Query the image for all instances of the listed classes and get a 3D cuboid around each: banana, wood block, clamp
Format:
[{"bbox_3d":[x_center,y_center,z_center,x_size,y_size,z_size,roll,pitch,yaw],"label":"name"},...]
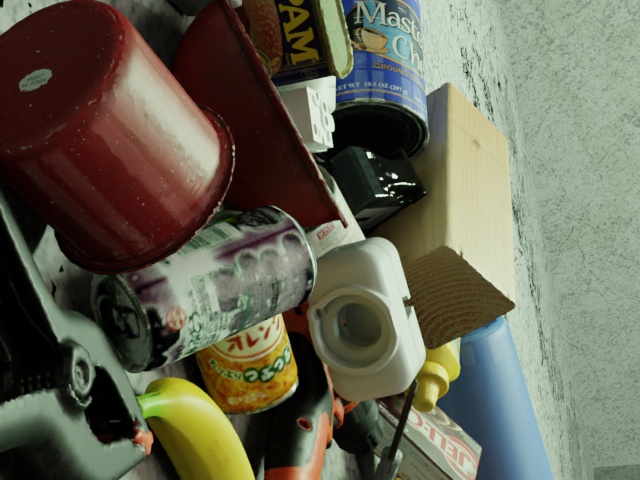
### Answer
[{"bbox_3d":[-0.059,0.143,0.566,0.069,0.037,0.198,-50,130,-48],"label":"banana"},{"bbox_3d":[0.102,-0.024,0.900,0.090,0.090,0.206,39,37,-27],"label":"wood block"},{"bbox_3d":[-0.113,0.062,0.417,0.171,0.039,0.120,63,26,-47],"label":"clamp"}]

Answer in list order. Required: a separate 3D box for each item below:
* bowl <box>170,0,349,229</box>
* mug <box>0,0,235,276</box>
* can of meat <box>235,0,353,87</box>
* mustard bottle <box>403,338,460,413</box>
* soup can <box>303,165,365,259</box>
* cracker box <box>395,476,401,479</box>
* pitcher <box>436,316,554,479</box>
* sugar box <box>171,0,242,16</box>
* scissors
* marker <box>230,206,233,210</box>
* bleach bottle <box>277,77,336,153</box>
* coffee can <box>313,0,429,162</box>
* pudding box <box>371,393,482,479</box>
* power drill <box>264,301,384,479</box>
[{"bbox_3d":[-0.044,-0.066,0.626,0.162,0.055,0.162,62,2,-4],"label":"bowl"},{"bbox_3d":[-0.100,-0.052,0.454,0.117,0.093,0.081,55,2,41],"label":"mug"},{"bbox_3d":[-0.032,-0.152,0.711,0.057,0.084,0.102,-59,137,-65],"label":"can of meat"},{"bbox_3d":[0.095,0.073,0.953,0.191,0.058,0.096,-83,153,-46],"label":"mustard bottle"},{"bbox_3d":[-0.005,0.001,0.752,0.102,0.069,0.068,60,27,-50],"label":"soup can"},{"bbox_3d":[0.108,0.324,0.952,0.164,0.072,0.214,-42,122,-69],"label":"cracker box"},{"bbox_3d":[0.178,0.204,1.154,0.149,0.145,0.243,-164,-121,-75],"label":"pitcher"},{"bbox_3d":[-0.084,-0.238,0.654,0.093,0.048,0.176,41,47,-65],"label":"sugar box"},{"bbox_3d":[0.047,0.186,0.798,0.202,0.016,0.096,98,7,-59],"label":"scissors"},{"bbox_3d":[-0.052,-0.036,0.700,0.020,0.020,0.121,14,68,-72],"label":"marker"},{"bbox_3d":[-0.029,-0.187,0.780,0.102,0.068,0.251,-30,113,-72],"label":"bleach bottle"},{"bbox_3d":[0.037,-0.142,0.894,0.102,0.103,0.140,55,30,-56],"label":"coffee can"},{"bbox_3d":[0.084,0.172,0.917,0.113,0.039,0.090,41,20,1],"label":"pudding box"},{"bbox_3d":[-0.002,0.144,0.715,0.187,0.057,0.184,-86,155,-45],"label":"power drill"}]
